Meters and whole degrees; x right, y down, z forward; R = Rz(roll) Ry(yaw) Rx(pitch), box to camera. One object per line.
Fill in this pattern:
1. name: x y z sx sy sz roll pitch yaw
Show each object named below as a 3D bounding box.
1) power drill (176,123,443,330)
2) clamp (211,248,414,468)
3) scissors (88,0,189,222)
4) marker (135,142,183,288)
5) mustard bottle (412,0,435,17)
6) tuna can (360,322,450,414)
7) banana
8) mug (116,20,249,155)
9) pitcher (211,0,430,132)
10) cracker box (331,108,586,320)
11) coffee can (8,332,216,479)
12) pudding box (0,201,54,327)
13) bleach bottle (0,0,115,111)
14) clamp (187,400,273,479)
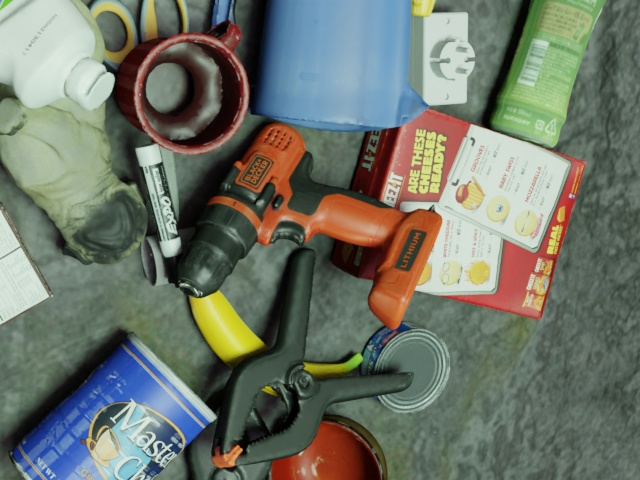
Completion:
1. power drill: -0.006 0.001 0.884 0.188 0.057 0.184 25 59 7
2. clamp: -0.013 0.131 0.945 0.164 0.036 0.209 44 58 -11
3. scissors: -0.153 -0.116 0.886 0.096 0.016 0.202 3 100 -25
4. marker: -0.127 -0.019 0.870 0.020 0.020 0.121 -18 105 -22
5. mustard bottle: 0.100 -0.292 0.928 0.058 0.096 0.192 -14 114 -63
6. tuna can: 0.083 0.124 1.044 0.086 0.034 0.086 -6 104 -25
7. banana: -0.049 0.101 0.977 0.197 0.037 0.069 29 66 -30
8. mug: -0.107 -0.128 0.848 0.093 0.082 0.117 39 84 -28
9. pitcher: 0.006 -0.213 0.889 0.148 0.145 0.243 0 98 -39
10. cracker box: 0.133 -0.027 1.015 0.213 0.072 0.164 14 94 -27
11. coffee can: -0.171 0.161 0.889 0.140 0.103 0.102 -45 116 -11
12. pudding box: -0.282 0.033 0.843 0.113 0.039 0.090 -30 113 -15
13. bleach bottle: -0.252 -0.156 0.721 0.251 0.068 0.102 32 83 11
14. clamp: -0.095 0.220 0.973 0.120 0.039 0.171 -1 93 -11
